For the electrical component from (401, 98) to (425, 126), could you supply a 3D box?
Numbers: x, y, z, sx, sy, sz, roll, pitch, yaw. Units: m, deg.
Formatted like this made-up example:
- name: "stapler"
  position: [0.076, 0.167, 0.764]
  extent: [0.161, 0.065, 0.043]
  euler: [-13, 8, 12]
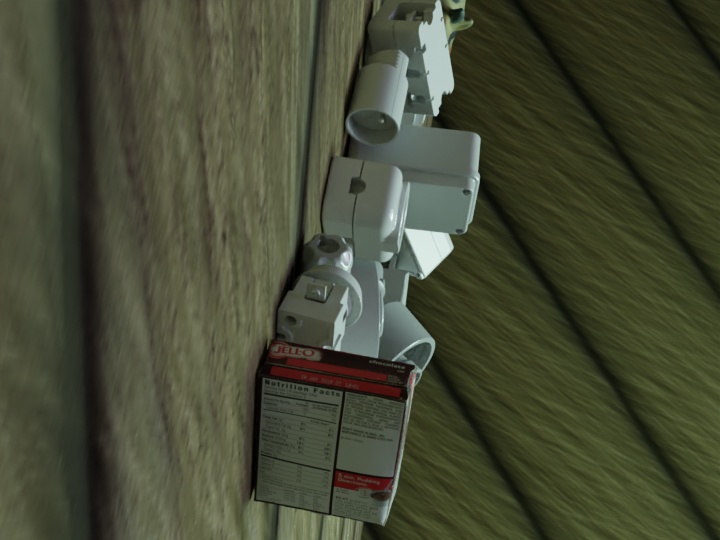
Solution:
- name: "electrical component"
  position: [0.038, -0.156, 1.076]
  extent: [0.073, 0.052, 0.138]
  euler: [-64, 163, -75]

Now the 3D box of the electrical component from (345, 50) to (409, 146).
- name: "electrical component"
  position: [0.016, -0.146, 0.875]
  extent: [0.043, 0.043, 0.081]
  euler: [93, 7, -56]

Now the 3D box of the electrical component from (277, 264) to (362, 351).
- name: "electrical component"
  position: [-0.026, 0.029, 0.688]
  extent: [0.055, 0.048, 0.066]
  euler: [-64, 164, -49]

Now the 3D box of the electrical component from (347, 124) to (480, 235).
- name: "electrical component"
  position: [0.044, -0.077, 0.918]
  extent: [0.078, 0.113, 0.057]
  euler: [92, 5, -59]

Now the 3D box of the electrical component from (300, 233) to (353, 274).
- name: "electrical component"
  position: [-0.024, 0.007, 0.733]
  extent: [0.035, 0.035, 0.061]
  euler: [-76, 175, -49]

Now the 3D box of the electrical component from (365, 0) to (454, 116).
- name: "electrical component"
  position: [0.041, -0.184, 0.929]
  extent: [0.050, 0.056, 0.089]
  euler: [-58, 147, -39]

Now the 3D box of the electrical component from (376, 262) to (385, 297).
- name: "electrical component"
  position: [0.000, 0.000, 0.982]
  extent: [0.048, 0.048, 0.062]
  euler: [94, 0, -49]

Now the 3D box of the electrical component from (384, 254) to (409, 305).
- name: "electrical component"
  position: [0.013, 0.045, 1.111]
  extent: [0.121, 0.063, 0.078]
  euler: [92, 8, -59]

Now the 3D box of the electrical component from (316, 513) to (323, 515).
- name: "electrical component"
  position: [-0.011, 0.184, 0.994]
  extent: [0.077, 0.079, 0.044]
  euler: [-76, 163, -46]

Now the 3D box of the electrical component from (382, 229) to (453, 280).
- name: "electrical component"
  position: [0.052, -0.038, 1.104]
  extent: [0.061, 0.062, 0.096]
  euler: [-44, 126, -27]

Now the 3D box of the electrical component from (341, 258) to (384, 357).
- name: "electrical component"
  position: [-0.014, 0.037, 0.896]
  extent: [0.099, 0.064, 0.099]
  euler: [180, -90, -84]

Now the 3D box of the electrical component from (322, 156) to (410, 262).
- name: "electrical component"
  position: [0.005, -0.045, 0.842]
  extent: [0.095, 0.059, 0.053]
  euler: [87, 13, -70]

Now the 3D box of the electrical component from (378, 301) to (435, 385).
- name: "electrical component"
  position: [0.024, 0.090, 1.018]
  extent: [0.108, 0.060, 0.108]
  euler: [-38, 156, -20]
